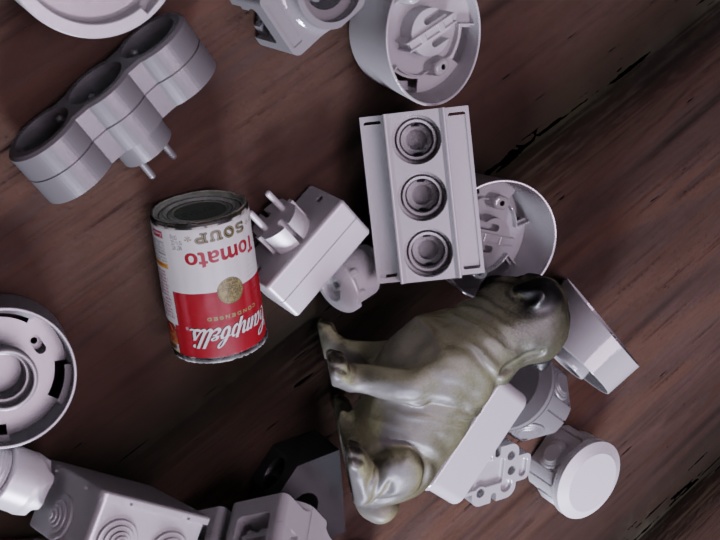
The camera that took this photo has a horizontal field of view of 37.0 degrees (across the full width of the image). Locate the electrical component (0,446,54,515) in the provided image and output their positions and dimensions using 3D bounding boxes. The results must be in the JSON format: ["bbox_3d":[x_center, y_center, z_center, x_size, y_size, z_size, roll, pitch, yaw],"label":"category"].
[{"bbox_3d":[-0.238,0.134,0.709,0.062,0.043,0.043,33,88,-37],"label":"electrical component"}]

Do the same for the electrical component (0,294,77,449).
[{"bbox_3d":[-0.231,0.065,0.689,0.099,0.064,0.099,-4,98,-26],"label":"electrical component"}]

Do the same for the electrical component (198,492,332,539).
[{"bbox_3d":[-0.056,0.249,0.830,0.186,0.105,0.060,55,30,-35],"label":"electrical component"}]

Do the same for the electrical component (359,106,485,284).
[{"bbox_3d":[0.046,-0.056,0.794,0.079,0.063,0.121,-6,96,4],"label":"electrical component"}]

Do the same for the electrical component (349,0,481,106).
[{"bbox_3d":[0.043,-0.171,0.770,0.099,0.064,0.099,-13,115,-30],"label":"electrical component"}]

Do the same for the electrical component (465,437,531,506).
[{"bbox_3d":[0.101,0.168,0.946,0.078,0.057,0.058,-9,113,-32],"label":"electrical component"}]

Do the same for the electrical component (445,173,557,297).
[{"bbox_3d":[0.100,-0.028,0.864,0.099,0.064,0.099,-13,115,-30],"label":"electrical component"}]

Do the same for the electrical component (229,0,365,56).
[{"bbox_3d":[-0.033,-0.191,0.716,0.089,0.056,0.050,-45,127,-12],"label":"electrical component"}]

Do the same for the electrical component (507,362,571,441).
[{"bbox_3d":[0.141,0.107,0.936,0.051,0.080,0.080,36,86,-44],"label":"electrical component"}]

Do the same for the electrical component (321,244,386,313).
[{"bbox_3d":[0.000,0.000,0.821,0.062,0.048,0.048,-32,123,-32],"label":"electrical component"}]

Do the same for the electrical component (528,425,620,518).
[{"bbox_3d":[0.206,0.192,1.031,0.080,0.051,0.080,-13,115,-30],"label":"electrical component"}]

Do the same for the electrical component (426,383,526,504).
[{"bbox_3d":[0.073,0.126,0.897,0.057,0.078,0.113,38,85,-41],"label":"electrical component"}]

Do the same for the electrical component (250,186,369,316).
[{"bbox_3d":[-0.051,-0.026,0.772,0.083,0.047,0.075,-49,128,-9],"label":"electrical component"}]

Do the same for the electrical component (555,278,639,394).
[{"bbox_3d":[0.201,0.060,0.951,0.064,0.099,0.099,-47,127,-2],"label":"electrical component"}]

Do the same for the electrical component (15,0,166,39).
[{"bbox_3d":[-0.164,-0.192,0.621,0.108,0.060,0.108,-13,115,-30],"label":"electrical component"}]

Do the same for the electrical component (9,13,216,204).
[{"bbox_3d":[-0.145,-0.090,0.680,0.138,0.052,0.073,-45,127,-12],"label":"electrical component"}]

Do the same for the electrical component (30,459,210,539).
[{"bbox_3d":[-0.167,0.173,0.739,0.100,0.100,0.048,26,79,-38],"label":"electrical component"}]
